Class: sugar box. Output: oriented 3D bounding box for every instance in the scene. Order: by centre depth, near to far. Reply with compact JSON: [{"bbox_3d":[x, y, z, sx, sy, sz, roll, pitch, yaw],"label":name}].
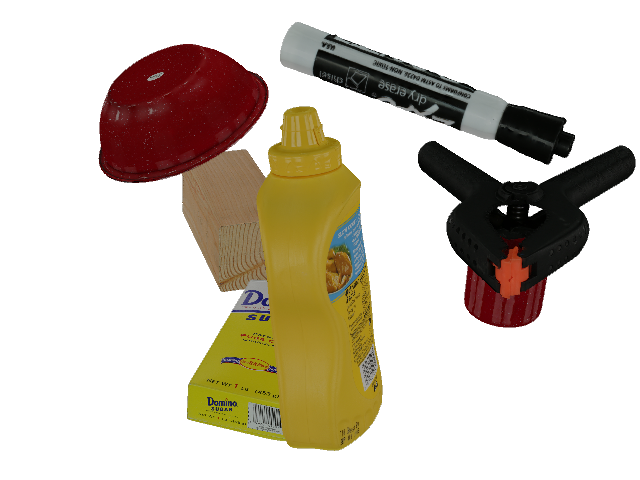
[{"bbox_3d":[-0.045,0.100,0.946,0.093,0.048,0.176,11,33,9],"label":"sugar box"}]

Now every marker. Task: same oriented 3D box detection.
[{"bbox_3d":[0.041,-0.058,0.421,0.121,0.020,0.020,22,5,13],"label":"marker"}]

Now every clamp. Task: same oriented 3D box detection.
[{"bbox_3d":[0.131,-0.025,0.758,0.165,0.036,0.209,5,29,19],"label":"clamp"}]

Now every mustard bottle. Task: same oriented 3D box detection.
[{"bbox_3d":[-0.001,0.018,0.619,0.058,0.191,0.096,1,21,19],"label":"mustard bottle"}]

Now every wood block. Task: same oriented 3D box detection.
[{"bbox_3d":[-0.107,-0.029,1.324,0.090,0.090,0.206,-7,30,-18],"label":"wood block"}]

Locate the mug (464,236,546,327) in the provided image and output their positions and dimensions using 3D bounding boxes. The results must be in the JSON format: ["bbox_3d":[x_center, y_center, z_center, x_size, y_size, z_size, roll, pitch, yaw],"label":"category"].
[{"bbox_3d":[0.190,0.031,1.117,0.093,0.081,0.117,-5,31,-12],"label":"mug"}]

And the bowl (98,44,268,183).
[{"bbox_3d":[-0.128,-0.120,0.911,0.162,0.055,0.162,-17,36,13],"label":"bowl"}]
